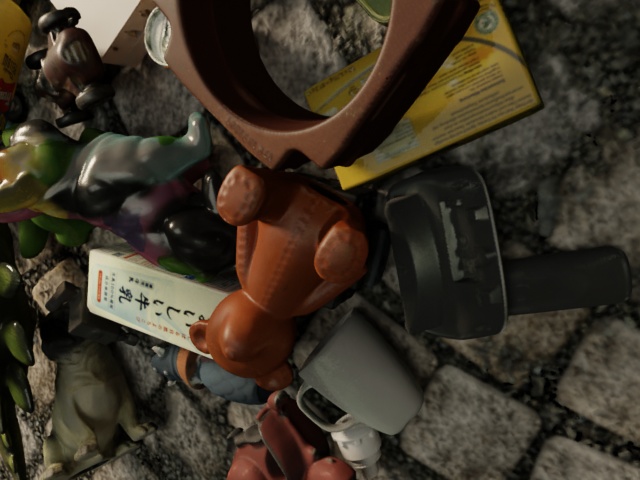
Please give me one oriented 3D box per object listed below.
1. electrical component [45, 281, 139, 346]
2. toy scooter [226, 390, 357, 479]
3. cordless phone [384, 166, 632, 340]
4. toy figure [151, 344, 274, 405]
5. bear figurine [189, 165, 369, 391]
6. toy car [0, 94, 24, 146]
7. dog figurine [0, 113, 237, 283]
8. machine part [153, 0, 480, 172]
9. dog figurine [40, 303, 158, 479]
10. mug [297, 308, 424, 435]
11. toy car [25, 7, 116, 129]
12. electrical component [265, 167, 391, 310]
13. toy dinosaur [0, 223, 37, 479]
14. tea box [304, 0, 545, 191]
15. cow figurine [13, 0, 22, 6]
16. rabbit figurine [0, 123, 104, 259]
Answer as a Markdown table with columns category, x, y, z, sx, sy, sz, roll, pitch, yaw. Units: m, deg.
| category | x | y | z | sx | sy | sz | roll | pitch | yaw |
| --- | --- | --- | --- | --- | --- | --- | --- | --- | --- |
| electrical component | -0.268 | 0.086 | 0.636 | 0.045 | 0.102 | 0.078 | -35 | 53 | 22 |
| toy scooter | -0.044 | 0.223 | 0.555 | 0.184 | 0.075 | 0.135 | -26 | 89 | 42 |
| cordless phone | 0.153 | 0.005 | 0.444 | 0.184 | 0.089 | 0.146 | -9 | 95 | 15 |
| toy figure | -0.121 | 0.145 | 0.600 | 0.155 | 0.058 | 0.064 | 8 | 97 | 28 |
| bear figurine | -0.045 | 0.044 | 0.439 | 0.120 | 0.132 | 0.195 | 33 | 103 | 6 |
| toy car | -0.449 | -0.193 | 0.661 | 0.109 | 0.103 | 0.161 | -6 | 99 | 25 |
| dog figurine | -0.201 | -0.032 | 0.517 | 0.219 | 0.108 | 0.191 | -16 | 91 | -13 |
| machine part | -0.009 | -0.167 | 0.379 | 0.201 | 0.087 | 0.201 | 45 | 126 | 11 |
| dog figurine | -0.311 | 0.192 | 0.685 | 0.172 | 0.121 | 0.190 | -38 | 69 | 23 |
| mug | 0.037 | 0.138 | 0.507 | 0.107 | 0.081 | 0.109 | 39 | 91 | 5 |
| toy car | -0.271 | -0.171 | 0.565 | 0.202 | 0.053 | 0.089 | 3 | 121 | 55 |
| electrical component | -0.001 | -0.002 | 0.515 | 0.134 | 0.058 | 0.114 | 20 | 110 | 20 |
| toy dinosaur | -0.393 | 0.114 | 0.639 | 0.199 | 0.105 | 0.470 | 27 | 125 | 55 |
| tea box | 0.084 | -0.117 | 0.446 | 0.170 | 0.068 | 0.098 | -20 | 91 | 25 |
| cow figurine | -0.378 | -0.344 | 0.611 | 0.127 | 0.085 | 0.194 | 38 | 118 | 13 |
| rabbit figurine | -0.314 | -0.064 | 0.636 | 0.170 | 0.121 | 0.158 | 16 | 115 | 40 |
